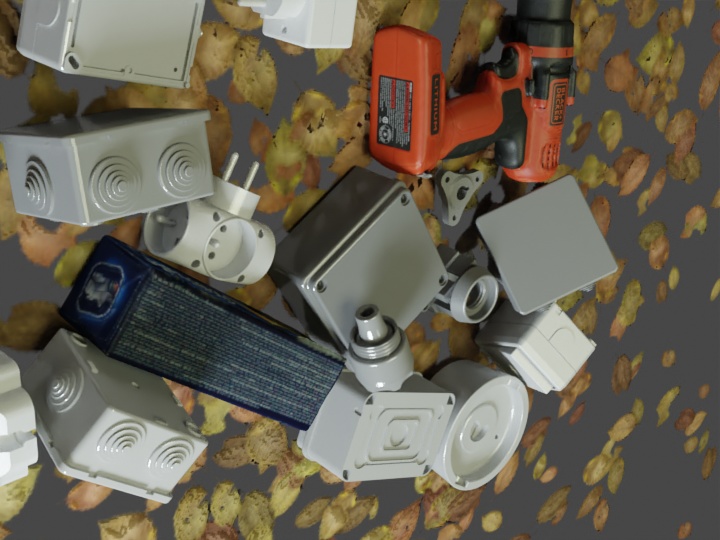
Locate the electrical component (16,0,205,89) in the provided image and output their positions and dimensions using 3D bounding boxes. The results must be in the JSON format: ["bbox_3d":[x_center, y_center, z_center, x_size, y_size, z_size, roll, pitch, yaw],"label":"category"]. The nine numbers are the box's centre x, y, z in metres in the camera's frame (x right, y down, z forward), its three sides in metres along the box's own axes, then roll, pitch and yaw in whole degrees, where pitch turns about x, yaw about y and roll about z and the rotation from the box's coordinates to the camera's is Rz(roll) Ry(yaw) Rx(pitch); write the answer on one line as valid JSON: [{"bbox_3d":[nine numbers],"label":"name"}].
[{"bbox_3d":[-0.131,-0.138,0.587,0.096,0.061,0.061,0,109,-45],"label":"electrical component"}]

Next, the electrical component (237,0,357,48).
[{"bbox_3d":[-0.044,-0.174,0.667,0.077,0.047,0.065,-10,117,-42],"label":"electrical component"}]

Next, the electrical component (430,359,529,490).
[{"bbox_3d":[0.090,0.130,0.943,0.108,0.060,0.108,-22,124,-37],"label":"electrical component"}]

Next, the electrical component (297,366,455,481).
[{"bbox_3d":[0.013,0.121,0.864,0.113,0.057,0.078,8,104,-47],"label":"electrical component"}]

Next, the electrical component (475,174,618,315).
[{"bbox_3d":[0.151,-0.020,0.890,0.100,0.048,0.099,-25,87,0],"label":"electrical component"}]

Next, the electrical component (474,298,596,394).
[{"bbox_3d":[0.147,0.067,0.950,0.061,0.096,0.061,46,73,-16],"label":"electrical component"}]

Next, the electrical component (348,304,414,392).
[{"bbox_3d":[0.012,0.052,0.752,0.043,0.043,0.062,-39,132,-25],"label":"electrical component"}]

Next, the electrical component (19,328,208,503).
[{"bbox_3d":[-0.150,0.087,0.654,0.048,0.100,0.100,-51,138,6],"label":"electrical component"}]

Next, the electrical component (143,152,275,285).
[{"bbox_3d":[-0.089,-0.036,0.693,0.077,0.044,0.079,21,94,-48],"label":"electrical component"}]

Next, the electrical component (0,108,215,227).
[{"bbox_3d":[-0.139,-0.059,0.593,0.100,0.100,0.048,-18,109,-39],"label":"electrical component"}]

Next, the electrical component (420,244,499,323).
[{"bbox_3d":[0.079,0.014,0.878,0.066,0.055,0.048,-48,136,-17],"label":"electrical component"}]

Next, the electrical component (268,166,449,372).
[{"bbox_3d":[0.000,0.000,0.791,0.108,0.056,0.108,-46,135,-19],"label":"electrical component"}]

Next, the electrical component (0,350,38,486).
[{"bbox_3d":[-0.224,0.091,0.612,0.057,0.058,0.078,-20,123,-41],"label":"electrical component"}]
